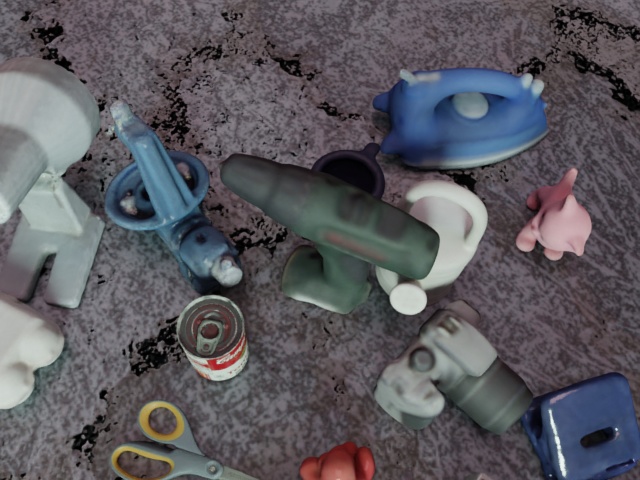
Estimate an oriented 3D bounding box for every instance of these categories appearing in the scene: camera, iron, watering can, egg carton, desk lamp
[{"bbox_3d":[0.152,0.152,0.621,0.136,0.101,0.143,42,68,16],"label":"camera"},{"bbox_3d":[0.207,-0.181,0.767,0.258,0.141,0.118,-4,64,-6],"label":"iron"},{"bbox_3d":[0.125,0.003,0.640,0.101,0.194,0.173,3,63,-2],"label":"watering can"},{"bbox_3d":[-0.360,0.110,0.622,0.150,0.069,0.107,24,64,8],"label":"egg carton"},{"bbox_3d":[-0.311,-0.058,0.628,0.118,0.213,0.203,6,63,-1],"label":"desk lamp"}]

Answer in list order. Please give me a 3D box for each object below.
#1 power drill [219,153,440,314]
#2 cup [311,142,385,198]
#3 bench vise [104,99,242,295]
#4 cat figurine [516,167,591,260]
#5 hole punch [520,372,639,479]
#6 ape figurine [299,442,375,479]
[{"bbox_3d":[0.006,0.002,0.624,0.229,0.208,0.076,16,64,4],"label":"power drill"},{"bbox_3d":[0.037,-0.062,0.722,0.091,0.095,0.118,30,65,11],"label":"cup"},{"bbox_3d":[-0.153,-0.048,0.631,0.207,0.220,0.122,29,65,10],"label":"bench vise"},{"bbox_3d":[0.299,-0.031,0.713,0.067,0.118,0.128,19,64,6],"label":"cat figurine"},{"bbox_3d":[0.286,0.203,0.611,0.109,0.091,0.101,-15,65,-11],"label":"hole punch"},{"bbox_3d":[0.018,0.234,0.575,0.078,0.092,0.076,10,63,1],"label":"ape figurine"}]
